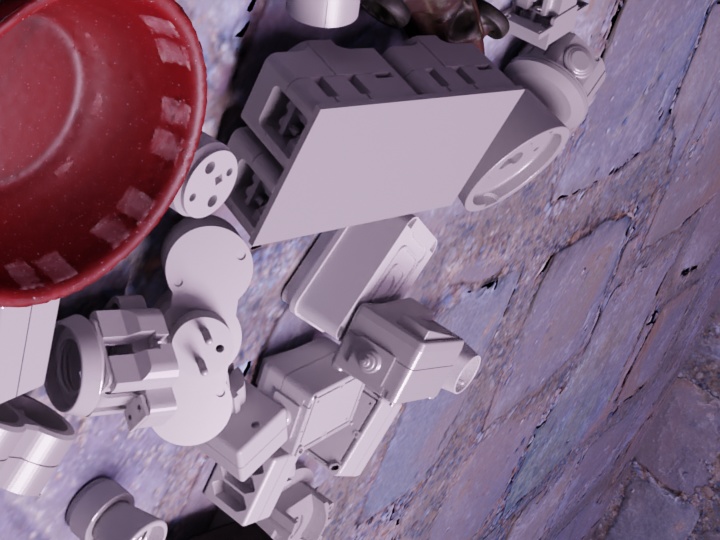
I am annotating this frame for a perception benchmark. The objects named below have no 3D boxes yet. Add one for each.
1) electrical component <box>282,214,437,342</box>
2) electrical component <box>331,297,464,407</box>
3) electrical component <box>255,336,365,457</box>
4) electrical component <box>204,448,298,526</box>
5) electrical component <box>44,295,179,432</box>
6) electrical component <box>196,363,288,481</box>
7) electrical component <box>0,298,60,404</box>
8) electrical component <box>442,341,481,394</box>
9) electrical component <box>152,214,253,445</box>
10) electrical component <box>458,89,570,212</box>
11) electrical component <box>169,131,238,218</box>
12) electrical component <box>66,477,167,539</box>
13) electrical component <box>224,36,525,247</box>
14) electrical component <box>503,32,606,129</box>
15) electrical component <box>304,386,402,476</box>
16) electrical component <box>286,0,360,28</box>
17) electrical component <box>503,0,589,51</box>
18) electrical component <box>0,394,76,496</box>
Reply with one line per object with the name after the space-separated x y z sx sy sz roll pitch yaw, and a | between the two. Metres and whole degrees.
0.000 0.000 0.835 0.113 0.057 0.078 -56 155 -3 | electrical component
0.029 0.059 0.809 0.096 0.062 0.061 3 116 -62 | electrical component
-0.047 0.099 0.859 0.096 0.061 0.061 -21 137 -53 | electrical component
-0.079 0.165 0.892 0.077 0.047 0.065 -1 120 -61 | electrical component
-0.145 0.054 0.617 0.057 0.078 0.058 -1 151 -41 | electrical component
-0.096 0.086 0.727 0.047 0.083 0.075 -42 151 -31 | electrical component
-0.194 0.032 0.524 0.077 0.047 0.065 -25 141 -52 | electrical component
0.064 0.084 1.027 0.079 0.077 0.043 -12 129 -58 | electrical component
-0.096 0.041 0.644 0.052 0.074 0.138 6 103 -17 | electrical component
0.116 -0.107 0.910 0.108 0.060 0.108 -32 164 -11 | electrical component
-0.100 -0.059 0.583 0.045 0.055 0.045 -43 151 -30 | electrical component
-0.166 0.174 0.732 0.045 0.055 0.045 -43 151 -30 | electrical component
0.005 -0.087 0.689 0.186 0.060 0.105 -14 145 -44 | electrical component
0.168 -0.164 0.930 0.051 0.080 0.080 -54 156 -22 | electrical component
-0.008 0.130 0.965 0.096 0.062 0.061 -59 155 2 | electrical component
-0.018 -0.183 0.606 0.043 0.043 0.081 -36 147 -39 | electrical component
0.153 -0.222 0.879 0.081 0.042 0.063 -37 149 -40 | electrical component
-0.215 0.100 0.559 0.073 0.052 0.138 -58 155 -1 | electrical component
